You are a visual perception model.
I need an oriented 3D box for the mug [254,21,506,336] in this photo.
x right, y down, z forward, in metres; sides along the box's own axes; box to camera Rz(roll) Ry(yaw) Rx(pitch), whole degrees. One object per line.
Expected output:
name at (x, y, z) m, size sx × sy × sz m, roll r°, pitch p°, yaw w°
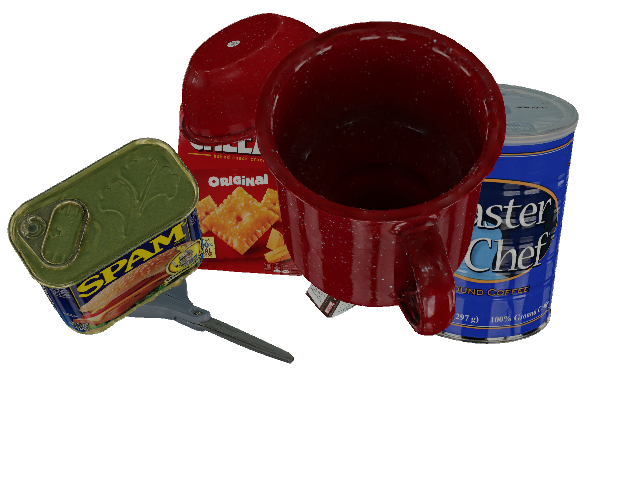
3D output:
mug at (0.027, -0.016, 0.421) m, size 0.093 × 0.117 × 0.081 m, roll -18°, pitch -30°, yaw -8°

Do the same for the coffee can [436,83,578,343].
coffee can at (0.105, -0.020, 0.687) m, size 0.103 × 0.140 × 0.103 m, roll 1°, pitch 25°, yaw -1°

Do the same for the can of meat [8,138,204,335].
can of meat at (-0.117, 0.001, 0.611) m, size 0.102 × 0.057 × 0.084 m, roll -33°, pitch -20°, yaw -15°

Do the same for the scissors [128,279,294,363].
scissors at (-0.100, 0.056, 0.883) m, size 0.202 × 0.016 × 0.096 m, roll 13°, pitch 24°, yaw 16°

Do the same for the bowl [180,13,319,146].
bowl at (-0.063, -0.153, 0.941) m, size 0.162 × 0.055 × 0.162 m, roll -21°, pitch 32°, yaw 14°

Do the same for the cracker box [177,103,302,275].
cracker box at (-0.094, -0.067, 1.328) m, size 0.164 × 0.214 × 0.072 m, roll 5°, pitch 22°, yaw 1°

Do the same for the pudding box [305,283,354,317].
pudding box at (0.050, 0.020, 1.027) m, size 0.113 × 0.039 × 0.090 m, roll -26°, pitch -24°, yaw -37°
